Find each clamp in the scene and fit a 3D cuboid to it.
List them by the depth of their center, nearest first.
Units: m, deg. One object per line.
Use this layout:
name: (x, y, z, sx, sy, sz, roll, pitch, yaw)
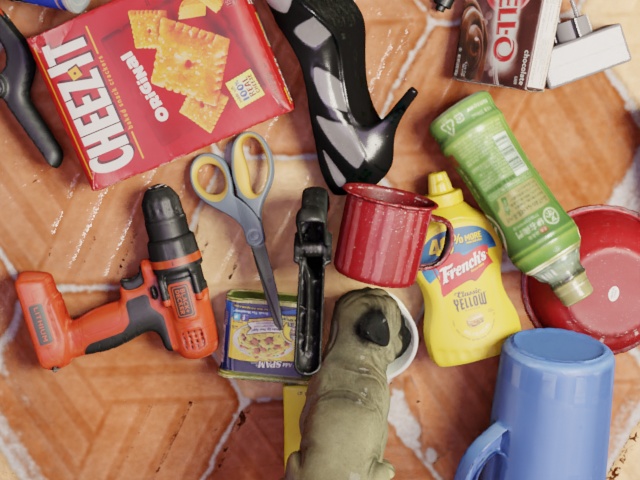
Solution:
clamp: (-0.007, 0.001, 0.997, 0.036, 0.210, 0.165, 3, 123, 1)
clamp: (-0.332, -0.145, 1.070, 0.120, 0.039, 0.171, -12, 93, -1)

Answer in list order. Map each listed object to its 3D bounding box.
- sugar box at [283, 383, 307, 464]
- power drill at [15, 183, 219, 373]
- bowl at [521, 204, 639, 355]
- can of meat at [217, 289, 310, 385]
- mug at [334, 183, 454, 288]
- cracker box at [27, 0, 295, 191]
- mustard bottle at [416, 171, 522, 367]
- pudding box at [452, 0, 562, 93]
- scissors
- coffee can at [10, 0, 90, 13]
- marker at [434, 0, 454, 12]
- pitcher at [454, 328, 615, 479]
sugar box: (0.008, 0.231, 1.120, 0.093, 0.048, 0.176, -1, 98, 2)
power drill: (-0.209, 0.048, 1.088, 0.187, 0.057, 0.184, -13, 99, 4)
bowl: (0.288, 0.047, 1.076, 0.162, 0.055, 0.162, 0, 100, 1)
can of meat: (-0.051, 0.098, 1.093, 0.102, 0.057, 0.084, 5, 98, 0)
mug: (0.071, -0.002, 1.017, 0.117, 0.093, 0.081, 8, 103, -14)
cracker box: (-0.153, -0.162, 1.044, 0.214, 0.072, 0.164, -22, 98, 6)
mustard bottle: (0.138, 0.025, 1.074, 0.096, 0.058, 0.191, -14, 98, -4)
pudding box: (0.180, -0.202, 1.021, 0.039, 0.090, 0.113, -3, 105, -43)
scissors: (-0.084, -0.009, 1.071, 0.096, 0.016, 0.202, -2, 83, 12)
coffee can: (-0.290, -0.277, 1.008, 0.140, 0.102, 0.103, 10, 100, 4)
marker: (0.145, -0.279, 1.043, 0.020, 0.020, 0.121, 27, 100, -3)
pitcher: (0.213, 0.217, 1.049, 0.145, 0.149, 0.243, 8, 107, 18)
